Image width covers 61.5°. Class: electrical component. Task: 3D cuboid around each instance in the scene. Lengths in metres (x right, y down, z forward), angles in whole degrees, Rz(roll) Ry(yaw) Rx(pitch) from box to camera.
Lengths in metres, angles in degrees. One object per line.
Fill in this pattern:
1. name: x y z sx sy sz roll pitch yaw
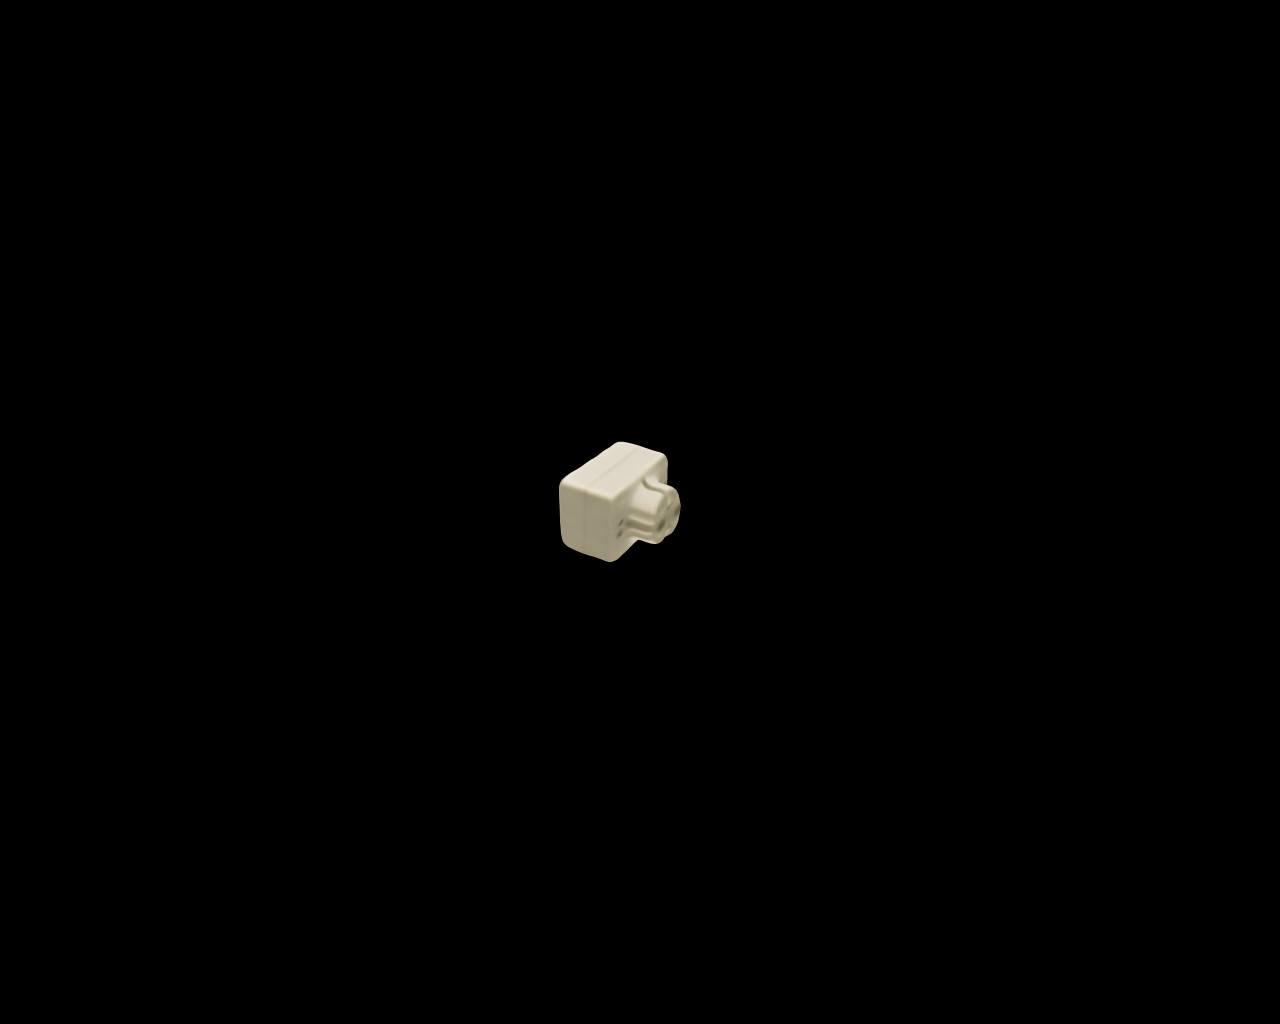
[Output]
1. electrical component: 0.001 -0.003 0.650 0.077 0.047 0.066 18 36 27
